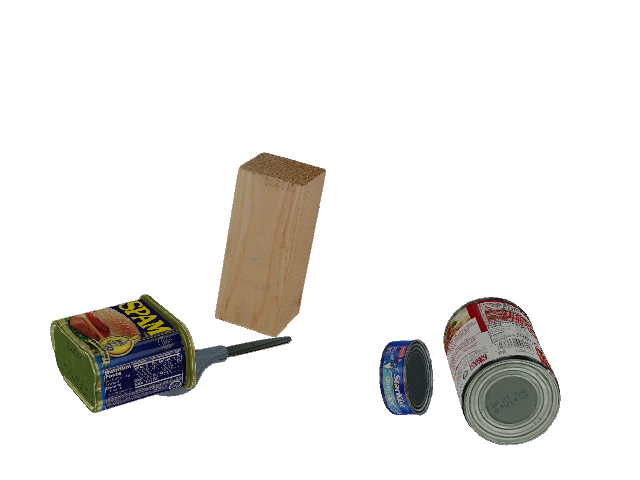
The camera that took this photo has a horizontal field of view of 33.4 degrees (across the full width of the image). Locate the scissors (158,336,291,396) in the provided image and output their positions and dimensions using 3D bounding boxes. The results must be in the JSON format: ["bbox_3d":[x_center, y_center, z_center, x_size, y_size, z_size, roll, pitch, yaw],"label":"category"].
[{"bbox_3d":[-0.114,0.135,1.162,0.201,0.016,0.096,-1,27,-20],"label":"scissors"}]

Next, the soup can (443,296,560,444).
[{"bbox_3d":[0.127,0.090,0.754,0.068,0.068,0.102,0,20,0],"label":"soup can"}]

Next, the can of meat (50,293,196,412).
[{"bbox_3d":[-0.160,0.090,0.858,0.083,0.057,0.102,-14,25,-30],"label":"can of meat"}]

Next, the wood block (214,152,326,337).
[{"bbox_3d":[-0.065,0.004,1.363,0.090,0.206,0.090,17,22,13],"label":"wood block"}]

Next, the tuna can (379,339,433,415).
[{"bbox_3d":[0.098,0.156,1.218,0.034,0.086,0.086,-5,-2,26],"label":"tuna can"}]
